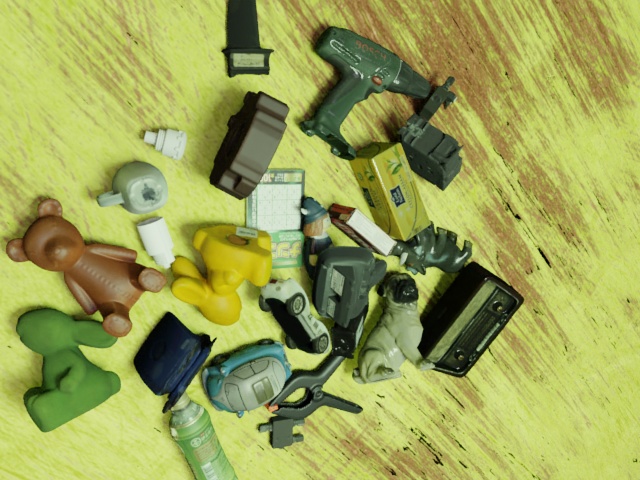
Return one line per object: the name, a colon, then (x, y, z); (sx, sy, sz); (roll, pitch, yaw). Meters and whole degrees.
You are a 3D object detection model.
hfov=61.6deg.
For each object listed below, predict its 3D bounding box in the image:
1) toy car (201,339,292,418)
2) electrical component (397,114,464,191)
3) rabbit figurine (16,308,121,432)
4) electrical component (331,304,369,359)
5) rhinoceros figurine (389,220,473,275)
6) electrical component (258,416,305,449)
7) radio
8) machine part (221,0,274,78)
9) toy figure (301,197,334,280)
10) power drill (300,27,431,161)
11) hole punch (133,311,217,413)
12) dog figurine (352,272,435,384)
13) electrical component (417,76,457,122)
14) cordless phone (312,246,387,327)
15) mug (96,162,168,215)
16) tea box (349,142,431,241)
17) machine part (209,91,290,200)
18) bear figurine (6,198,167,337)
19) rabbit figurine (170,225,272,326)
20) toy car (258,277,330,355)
toy car: (-0.119, 0.250, 0.946); (0.162, 0.103, 0.109); (-20, 109, -17)
electrical component: (0.201, -0.154, 0.990); (0.058, 0.115, 0.134); (-47, 158, -8)
rabbit figurine: (-0.383, 0.176, 0.810); (0.159, 0.121, 0.170); (-24, 94, -22)
electrical component: (0.058, 0.157, 1.020); (0.048, 0.119, 0.074); (9, 130, 14)
rhinoceros figurine: (0.213, 0.019, 1.067); (0.190, 0.073, 0.112); (14, 108, -29)
electrical component: (-0.074, 0.369, 1.032); (0.094, 0.021, 0.063); (-1, 101, -24)
radio: (0.298, 0.168, 1.097); (0.131, 0.073, 0.229); (26, 108, -27)
machine part: (-0.120, -0.335, 0.866); (0.084, 0.039, 0.138); (-9, 106, -14)
toy figure: (-0.003, -0.003, 0.970); (0.058, 0.064, 0.154); (-7, 109, -7)
power drill: (0.073, -0.246, 0.945); (0.232, 0.086, 0.207); (29, 92, -24)
hole punch: (-0.240, 0.190, 0.877); (0.092, 0.116, 0.142); (39, 83, -17)
dog figurine: (0.126, 0.171, 1.047); (0.172, 0.121, 0.190); (-15, 70, -2)
electrical component: (0.221, -0.251, 1.019); (0.045, 0.078, 0.102); (37, 78, -2)
cordless phone: (0.075, 0.059, 0.975); (0.184, 0.089, 0.146); (-29, 138, -41)
mug: (-0.279, -0.074, 0.807); (0.109, 0.107, 0.080); (-15, 104, -23)
tea box: (0.128, -0.091, 0.989); (0.068, 0.098, 0.169); (-32, 110, -16)
machine part: (-0.114, -0.147, 0.835); (0.056, 0.179, 0.179); (25, 90, -24)
bear figurine: (-0.345, 0.036, 0.791); (0.195, 0.132, 0.120); (45, 76, -31)
rabbit figurine: (-0.163, 0.069, 0.885); (0.162, 0.122, 0.173); (4, 120, -19)
toy car: (-0.042, 0.139, 0.952); (0.056, 0.074, 0.201); (-63, 140, -35)
